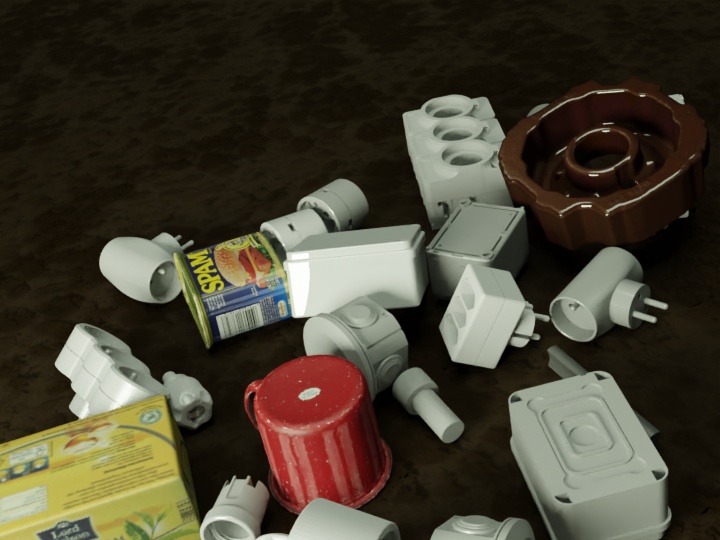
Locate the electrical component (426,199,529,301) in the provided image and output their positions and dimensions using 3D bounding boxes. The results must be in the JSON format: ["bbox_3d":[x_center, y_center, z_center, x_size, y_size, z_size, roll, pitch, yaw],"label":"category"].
[{"bbox_3d":[0.106,-0.016,0.933,0.062,0.061,0.096,10,40,28],"label":"electrical component"}]

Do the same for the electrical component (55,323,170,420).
[{"bbox_3d":[-0.209,0.102,0.867,0.138,0.052,0.073,32,93,53],"label":"electrical component"}]

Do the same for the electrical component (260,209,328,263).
[{"bbox_3d":[-0.059,-0.026,1.004,0.047,0.055,0.055,-24,36,-24],"label":"electrical component"}]

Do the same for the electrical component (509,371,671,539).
[{"bbox_3d":[0.151,0.130,0.718,0.078,0.057,0.113,-14,35,-3],"label":"electrical component"}]

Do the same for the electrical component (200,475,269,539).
[{"bbox_3d":[-0.085,0.170,0.746,0.040,0.040,0.046,-2,30,14],"label":"electrical component"}]

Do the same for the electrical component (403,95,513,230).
[{"bbox_3d":[0.099,-0.113,1.072,0.089,0.061,0.150,-11,35,1],"label":"electrical component"}]

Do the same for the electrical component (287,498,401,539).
[{"bbox_3d":[-0.007,0.194,0.634,0.060,0.108,0.108,9,39,17],"label":"electrical component"}]

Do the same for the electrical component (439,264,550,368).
[{"bbox_3d":[0.114,0.040,0.856,0.077,0.065,0.047,11,30,-19],"label":"electrical component"}]

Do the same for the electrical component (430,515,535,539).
[{"bbox_3d":[0.074,0.186,0.642,0.051,0.080,0.080,2,37,27],"label":"electrical component"}]

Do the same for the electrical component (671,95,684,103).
[{"bbox_3d":[0.286,-0.123,1.032,0.061,0.061,0.096,-9,35,4],"label":"electrical component"}]

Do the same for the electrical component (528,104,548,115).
[{"bbox_3d":[0.187,-0.136,1.086,0.055,0.055,0.047,4,34,21],"label":"electrical component"}]

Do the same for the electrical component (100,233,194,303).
[{"bbox_3d":[-0.195,-0.010,1.028,0.077,0.043,0.079,21,46,38],"label":"electrical component"}]

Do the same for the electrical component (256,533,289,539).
[{"bbox_3d":[-0.053,0.203,0.686,0.048,0.048,0.062,2,44,19],"label":"electrical component"}]

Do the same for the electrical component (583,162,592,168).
[{"bbox_3d":[0.189,-0.088,1.025,0.055,0.048,0.066,-27,37,-9],"label":"electrical component"}]

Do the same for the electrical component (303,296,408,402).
[{"bbox_3d":[-0.003,0.064,0.838,0.051,0.080,0.080,-28,38,-30],"label":"electrical component"}]

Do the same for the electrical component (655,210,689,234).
[{"bbox_3d":[0.259,-0.052,0.956,0.062,0.043,0.043,-6,35,7],"label":"electrical component"}]

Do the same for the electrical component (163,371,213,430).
[{"bbox_3d":[-0.143,0.101,0.865,0.035,0.035,0.061,-26,34,-19],"label":"electrical component"}]

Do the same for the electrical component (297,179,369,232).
[{"bbox_3d":[-0.025,-0.056,1.035,0.055,0.055,0.047,19,41,36],"label":"electrical component"}]

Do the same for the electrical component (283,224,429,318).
[{"bbox_3d":[0.000,0.000,0.915,0.109,0.056,0.108,-6,9,9],"label":"electrical component"}]

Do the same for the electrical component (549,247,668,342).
[{"bbox_3d":[0.206,0.024,0.863,0.079,0.043,0.077,19,45,37],"label":"electrical component"}]
